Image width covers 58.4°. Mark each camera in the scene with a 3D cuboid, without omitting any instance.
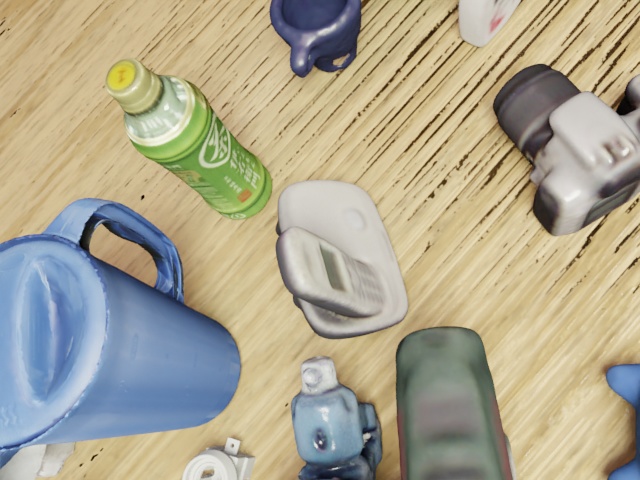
[{"bbox_3d":[0.224,-0.098,0.484,0.143,0.101,0.136,-33,67,4],"label":"camera"}]

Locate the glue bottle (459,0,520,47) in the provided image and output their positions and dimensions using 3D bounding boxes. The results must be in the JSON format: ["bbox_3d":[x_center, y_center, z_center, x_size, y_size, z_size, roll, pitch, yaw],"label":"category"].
[{"bbox_3d":[0.154,-0.255,0.514,0.037,0.173,0.078,32,84,23],"label":"glue bottle"}]

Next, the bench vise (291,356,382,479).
[{"bbox_3d":[-0.009,0.190,0.393,0.121,0.220,0.207,-28,67,6],"label":"bench vise"}]

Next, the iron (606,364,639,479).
[{"bbox_3d":[0.327,0.136,0.358,0.257,0.142,0.119,2,73,16],"label":"iron"}]

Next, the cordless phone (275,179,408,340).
[{"bbox_3d":[0.004,0.002,0.468,0.094,0.185,0.147,-23,68,8],"label":"cordless phone"}]

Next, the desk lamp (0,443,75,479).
[{"bbox_3d":[-0.304,0.163,0.488,0.203,0.214,0.118,-6,71,14],"label":"desk lamp"}]

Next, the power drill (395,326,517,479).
[{"bbox_3d":[0.097,0.178,0.373,0.075,0.209,0.229,-11,70,13],"label":"power drill"}]

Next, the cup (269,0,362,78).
[{"bbox_3d":[0.002,-0.204,0.584,0.091,0.095,0.118,9,76,18],"label":"cup"}]
